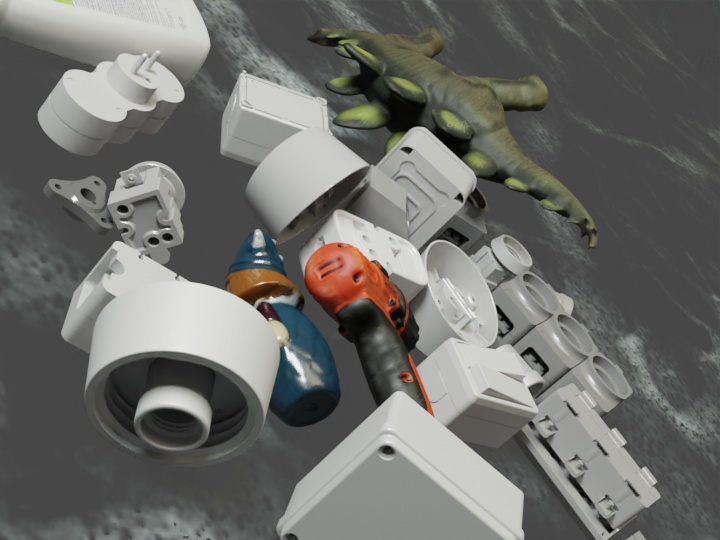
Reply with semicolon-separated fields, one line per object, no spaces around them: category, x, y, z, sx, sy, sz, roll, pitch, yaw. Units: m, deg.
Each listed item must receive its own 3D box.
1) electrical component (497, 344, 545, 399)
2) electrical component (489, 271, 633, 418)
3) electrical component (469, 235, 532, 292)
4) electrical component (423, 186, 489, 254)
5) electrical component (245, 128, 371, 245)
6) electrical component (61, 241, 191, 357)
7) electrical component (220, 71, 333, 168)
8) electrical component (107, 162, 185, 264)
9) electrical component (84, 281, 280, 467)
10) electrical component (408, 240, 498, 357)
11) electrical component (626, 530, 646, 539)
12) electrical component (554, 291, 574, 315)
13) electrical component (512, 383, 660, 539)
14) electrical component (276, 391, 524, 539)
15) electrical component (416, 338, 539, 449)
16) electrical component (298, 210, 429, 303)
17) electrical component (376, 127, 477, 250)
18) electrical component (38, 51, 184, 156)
electrical component;0.135;0.094;0.956;0.040;0.040;0.046;4;41;-52
electrical component;0.181;0.078;1.016;0.150;0.061;0.089;52;28;14
electrical component;0.139;-0.002;1.077;0.066;0.055;0.048;20;36;-40
electrical component;0.093;-0.061;1.097;0.050;0.055;0.089;30;30;-26
electrical component;-0.042;-0.065;0.871;0.064;0.099;0.099;46;26;18
electrical component;-0.129;0.035;0.655;0.089;0.055;0.050;32;29;-22
electrical component;-0.069;-0.118;0.929;0.096;0.061;0.061;17;35;-18
electrical component;-0.147;-0.045;0.748;0.055;0.048;0.066;-99;171;-58
electrical component;-0.101;0.066;0.600;0.108;0.108;0.060;31;36;-24
electrical component;0.076;0.032;0.933;0.099;0.064;0.099;33;29;-21
electrical component;0.198;0.244;0.819;0.089;0.050;0.055;-4;53;-56
electrical component;0.192;0.036;1.116;0.046;0.040;0.040;30;30;-14
electrical component;0.191;0.162;0.910;0.121;0.063;0.079;54;29;18
electrical component;0.025;0.149;0.651;0.109;0.108;0.056;41;25;-8
electrical component;0.099;0.100;0.873;0.096;0.061;0.061;19;36;-40
electrical component;0.000;0.000;0.879;0.095;0.059;0.053;24;34;-35
electrical component;0.041;-0.064;0.966;0.078;0.113;0.057;42;30;-5
electrical component;-0.177;-0.138;0.813;0.052;0.073;0.138;46;27;2
